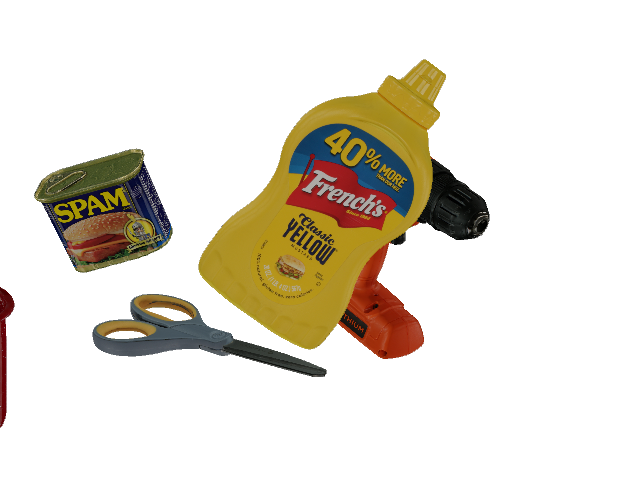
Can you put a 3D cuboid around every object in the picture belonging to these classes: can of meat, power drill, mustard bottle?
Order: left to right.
[{"bbox_3d":[-0.195,-0.026,0.972,0.102,0.084,0.057,-15,29,9],"label":"can of meat"},{"bbox_3d":[0.014,-0.031,0.670,0.096,0.192,0.058,36,11,-5],"label":"mustard bottle"},{"bbox_3d":[0.066,0.006,0.927,0.057,0.188,0.185,-13,35,-33],"label":"power drill"}]

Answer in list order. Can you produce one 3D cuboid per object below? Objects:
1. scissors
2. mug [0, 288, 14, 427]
[{"bbox_3d":[-0.095,0.080,0.798,0.096,0.016,0.202,-20,27,-35],"label":"scissors"},{"bbox_3d":[-0.240,0.078,0.634,0.093,0.081,0.117,19,24,36],"label":"mug"}]
